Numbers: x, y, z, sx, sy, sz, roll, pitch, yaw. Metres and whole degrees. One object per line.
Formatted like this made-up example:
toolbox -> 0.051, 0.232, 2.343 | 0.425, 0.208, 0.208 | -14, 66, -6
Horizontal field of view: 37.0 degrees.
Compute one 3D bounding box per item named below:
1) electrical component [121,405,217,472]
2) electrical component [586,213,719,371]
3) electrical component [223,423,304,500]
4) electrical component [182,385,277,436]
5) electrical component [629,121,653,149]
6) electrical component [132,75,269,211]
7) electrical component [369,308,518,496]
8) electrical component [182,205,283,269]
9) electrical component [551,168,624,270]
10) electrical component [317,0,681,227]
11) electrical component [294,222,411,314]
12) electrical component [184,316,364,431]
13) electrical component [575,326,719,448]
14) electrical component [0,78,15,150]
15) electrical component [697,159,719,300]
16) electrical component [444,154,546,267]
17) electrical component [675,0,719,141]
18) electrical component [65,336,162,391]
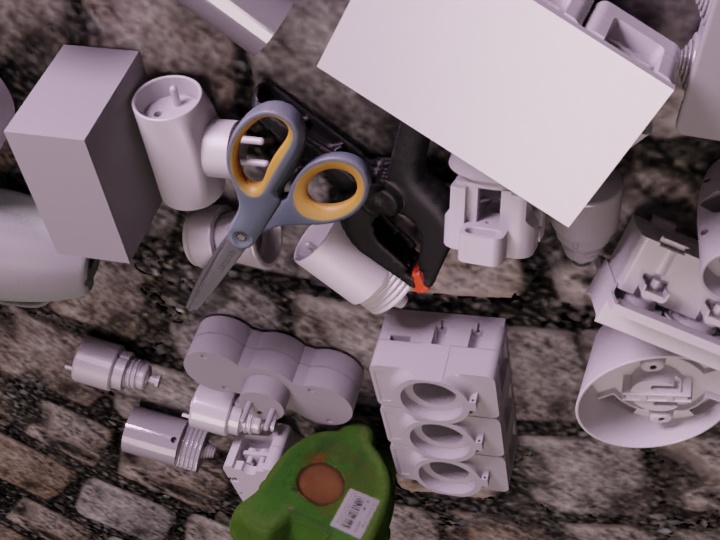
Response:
electrical component -> -0.170, 0.155, 0.976 | 0.081, 0.043, 0.043 | 15, 141, 4
electrical component -> 0.208, 0.018, 0.645 | 0.121, 0.078, 0.063 | 22, 112, -4
electrical component -> -0.077, 0.176, 0.954 | 0.050, 0.055, 0.089 | 1, 138, 20
electrical component -> -0.110, 0.122, 0.916 | 0.078, 0.040, 0.040 | 14, 141, 5
electrical component -> 0.131, -0.076, 0.590 | 0.040, 0.040, 0.046 | 36, 133, -20
electrical component -> -0.096, -0.077, 0.673 | 0.079, 0.044, 0.077 | 7, 140, 13
electrical component -> 0.066, 0.103, 0.808 | 0.089, 0.061, 0.150 | 4, 139, 17
electrical component -> -0.087, -0.023, 0.734 | 0.055, 0.045, 0.045 | 0, 138, 23
electrical component -> 0.134, -0.030, 0.641 | 0.040, 0.040, 0.078 | 7, 140, 13
electrical component -> 0.070, -0.106, 0.534 | 0.150, 0.061, 0.089 | 33, 126, 1
electrical component -> 0.000, 0.000, 0.727 | 0.081, 0.043, 0.043 | 37, 138, -21
electrical component -> -0.072, 0.092, 0.839 | 0.138, 0.073, 0.052 | 17, 141, 1
electrical component -> 0.198, 0.074, 0.720 | 0.099, 0.064, 0.099 | 11, 141, 9
electrical component -> -0.280, -0.101, 0.702 | 0.099, 0.064, 0.099 | 11, 140, 9
electrical component -> 0.227, -0.025, 0.582 | 0.079, 0.077, 0.043 | -7, 135, 27
electrical component -> 0.080, -0.045, 0.624 | 0.058, 0.078, 0.057 | 10, 119, 18
electrical component -> 0.207, -0.106, 0.517 | 0.100, 0.048, 0.099 | 11, 141, 9
electrical component -> -0.206, 0.083, 0.908 | 0.078, 0.040, 0.040 | 16, 141, 3
